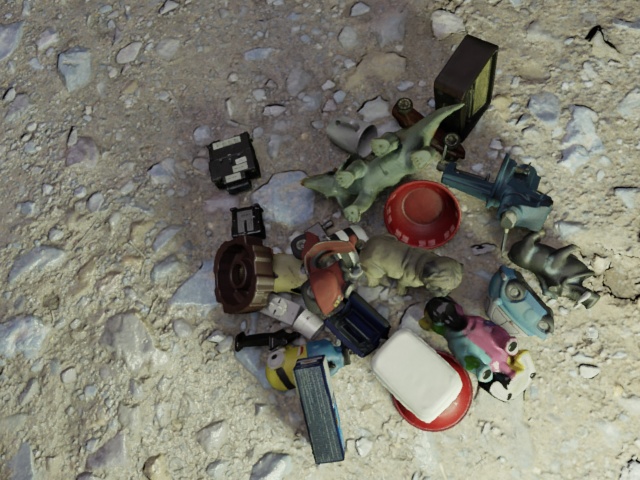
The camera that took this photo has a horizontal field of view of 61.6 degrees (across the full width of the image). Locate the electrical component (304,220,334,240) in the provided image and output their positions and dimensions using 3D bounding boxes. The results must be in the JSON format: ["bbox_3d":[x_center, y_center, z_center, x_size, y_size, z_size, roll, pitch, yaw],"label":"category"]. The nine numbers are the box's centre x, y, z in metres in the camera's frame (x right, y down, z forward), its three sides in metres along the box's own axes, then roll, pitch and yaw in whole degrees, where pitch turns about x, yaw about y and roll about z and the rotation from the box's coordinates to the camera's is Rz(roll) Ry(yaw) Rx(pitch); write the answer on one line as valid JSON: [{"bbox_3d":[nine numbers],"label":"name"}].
[{"bbox_3d":[-0.002,-0.004,1.215,0.094,0.021,0.063,-31,70,0],"label":"electrical component"}]

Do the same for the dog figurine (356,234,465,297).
[{"bbox_3d":[0.171,0.041,1.054,0.172,0.190,0.121,17,80,-15],"label":"dog figurine"}]

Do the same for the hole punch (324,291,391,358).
[{"bbox_3d":[0.075,0.178,1.089,0.142,0.115,0.092,38,77,17],"label":"hole punch"}]

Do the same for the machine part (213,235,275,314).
[{"bbox_3d":[-0.165,0.076,1.161,0.179,0.056,0.179,-9,78,47],"label":"machine part"}]

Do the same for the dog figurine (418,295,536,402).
[{"bbox_3d":[0.294,0.196,1.054,0.108,0.191,0.219,-46,36,-2],"label":"dog figurine"}]

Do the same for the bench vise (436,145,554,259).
[{"bbox_3d":[0.349,-0.104,1.104,0.241,0.128,0.224,22,53,16],"label":"bench vise"}]

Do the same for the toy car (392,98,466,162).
[{"bbox_3d":[0.242,-0.242,1.210,0.053,0.089,0.202,-44,71,-5],"label":"toy car"}]

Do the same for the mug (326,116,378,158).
[{"bbox_3d":[0.064,-0.248,1.243,0.107,0.109,0.081,26,83,31],"label":"mug"}]

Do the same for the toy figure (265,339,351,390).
[{"bbox_3d":[-0.025,0.255,1.105,0.180,0.082,0.089,-11,83,3],"label":"toy figure"}]

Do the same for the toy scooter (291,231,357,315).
[{"bbox_3d":[0.021,0.053,1.075,0.135,0.075,0.184,-20,62,9],"label":"toy scooter"}]

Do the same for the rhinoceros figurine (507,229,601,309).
[{"bbox_3d":[0.471,0.059,1.073,0.190,0.073,0.112,38,82,20],"label":"rhinoceros figurine"}]

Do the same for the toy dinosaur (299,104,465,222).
[{"bbox_3d":[0.141,-0.162,1.107,0.405,0.192,0.131,-29,103,30],"label":"toy dinosaur"}]

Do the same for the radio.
[{"bbox_3d":[0.308,-0.312,1.145,0.073,0.229,0.131,33,84,21],"label":"radio"}]

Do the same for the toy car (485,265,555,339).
[{"bbox_3d":[0.383,0.134,1.059,0.103,0.109,0.161,-41,86,23],"label":"toy car"}]

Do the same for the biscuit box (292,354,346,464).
[{"bbox_3d":[0.001,0.329,1.043,0.063,0.059,0.202,-11,97,8],"label":"biscuit box"}]

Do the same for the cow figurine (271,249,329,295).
[{"bbox_3d":[-0.036,0.085,1.160,0.195,0.085,0.127,3,75,16],"label":"cow figurine"}]

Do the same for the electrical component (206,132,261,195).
[{"bbox_3d":[-0.208,-0.180,1.296,0.115,0.058,0.134,-15,71,8],"label":"electrical component"}]

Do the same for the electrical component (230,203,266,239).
[{"bbox_3d":[-0.166,-0.019,1.240,0.075,0.047,0.119,-7,70,10],"label":"electrical component"}]

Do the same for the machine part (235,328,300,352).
[{"bbox_3d":[-0.118,0.213,1.144,0.139,0.084,0.039,-8,97,23],"label":"machine part"}]
